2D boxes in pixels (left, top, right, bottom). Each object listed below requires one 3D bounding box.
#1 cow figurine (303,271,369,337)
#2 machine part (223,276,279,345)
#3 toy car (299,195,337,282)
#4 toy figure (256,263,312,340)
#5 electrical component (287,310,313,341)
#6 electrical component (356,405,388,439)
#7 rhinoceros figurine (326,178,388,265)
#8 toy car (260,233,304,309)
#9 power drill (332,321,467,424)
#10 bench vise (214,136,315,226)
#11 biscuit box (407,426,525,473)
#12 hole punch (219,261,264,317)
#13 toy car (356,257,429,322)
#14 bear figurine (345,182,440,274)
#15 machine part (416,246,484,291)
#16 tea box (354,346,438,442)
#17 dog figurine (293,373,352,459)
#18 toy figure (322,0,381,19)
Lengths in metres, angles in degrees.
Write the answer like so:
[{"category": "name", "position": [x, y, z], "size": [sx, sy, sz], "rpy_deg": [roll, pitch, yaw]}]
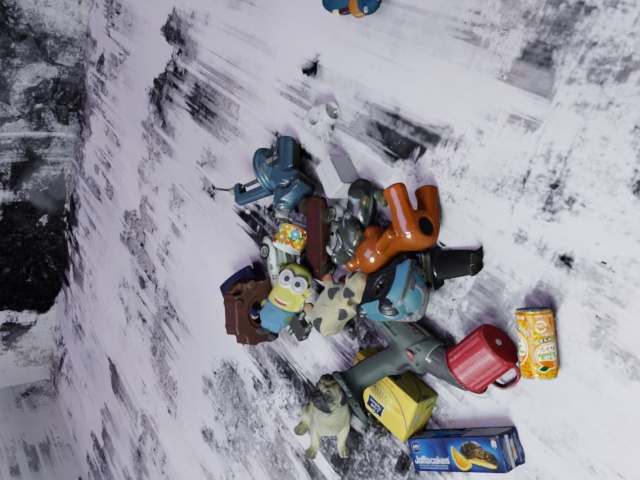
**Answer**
[{"category": "cow figurine", "position": [0.050, 0.135, 1.140], "size": [0.195, 0.085, 0.127], "rpy_deg": [-54, 48, 34]}, {"category": "machine part", "position": [-0.155, 0.173, 1.322], "size": [0.056, 0.179, 0.179], "rpy_deg": [0, 93, 47]}, {"category": "toy car", "position": [-0.002, -0.004, 1.201], "size": [0.089, 0.053, 0.201], "rpy_deg": [19, 122, 38]}, {"category": "toy figure", "position": [-0.083, 0.135, 1.217], "size": [0.180, 0.082, 0.089], "rpy_deg": [-63, 17, 15]}, {"category": "electrical component", "position": [-0.048, 0.214, 1.309], "size": [0.094, 0.021, 0.063], "rpy_deg": [-55, 54, 36]}, {"category": "electrical component", "position": [0.105, 0.363, 1.103], "size": [0.102, 0.078, 0.045], "rpy_deg": [38, 102, 47]}, {"category": "rhinoceros figurine", "position": [0.069, -0.032, 1.112], "size": [0.112, 0.073, 0.190], "rpy_deg": [35, 118, 42]}, {"category": "toy car", "position": [-0.090, 0.079, 1.306], "size": [0.056, 0.073, 0.201], "rpy_deg": [-24, 74, 43]}, {"category": "power drill", "position": [0.137, 0.238, 0.977], "size": [0.207, 0.085, 0.232], "rpy_deg": [-40, 45, -2]}, {"category": "bench vise", "position": [-0.124, -0.128, 1.283], "size": [0.241, 0.128, 0.223], "rpy_deg": [-16, 72, 31]}, {"category": "biscuit box", "position": [0.249, 0.366, 0.939], "size": [0.203, 0.059, 0.063], "rpy_deg": [-26, 73, 48]}, {"category": "hole punch", "position": [-0.197, 0.138, 1.432], "size": [0.115, 0.092, 0.142], "rpy_deg": [-51, 52, 34]}, {"category": "toy car", "position": [0.142, 0.107, 0.976], "size": [0.161, 0.103, 0.109], "rpy_deg": [-39, 26, 58]}, {"category": "bear figurine", "position": [0.131, -0.014, 1.013], "size": [0.196, 0.120, 0.132], "rpy_deg": [-28, 68, 53]}, {"category": "machine part", "position": [0.230, 0.046, 0.958], "size": [0.139, 0.039, 0.084], "rpy_deg": [-17, 71, 51]}, {"category": "tea box", "position": [0.138, 0.298, 1.059], "size": [0.170, 0.068, 0.098], "rpy_deg": [33, 118, 42]}, {"category": "dog figurine", "position": [0.016, 0.344, 1.150], "size": [0.172, 0.121, 0.190], "rpy_deg": [-135, 47, -60]}, {"category": "toy figure", "position": [0.070, -0.485, 1.092], "size": [0.155, 0.058, 0.064], "rpy_deg": [28, 119, 40]}]
